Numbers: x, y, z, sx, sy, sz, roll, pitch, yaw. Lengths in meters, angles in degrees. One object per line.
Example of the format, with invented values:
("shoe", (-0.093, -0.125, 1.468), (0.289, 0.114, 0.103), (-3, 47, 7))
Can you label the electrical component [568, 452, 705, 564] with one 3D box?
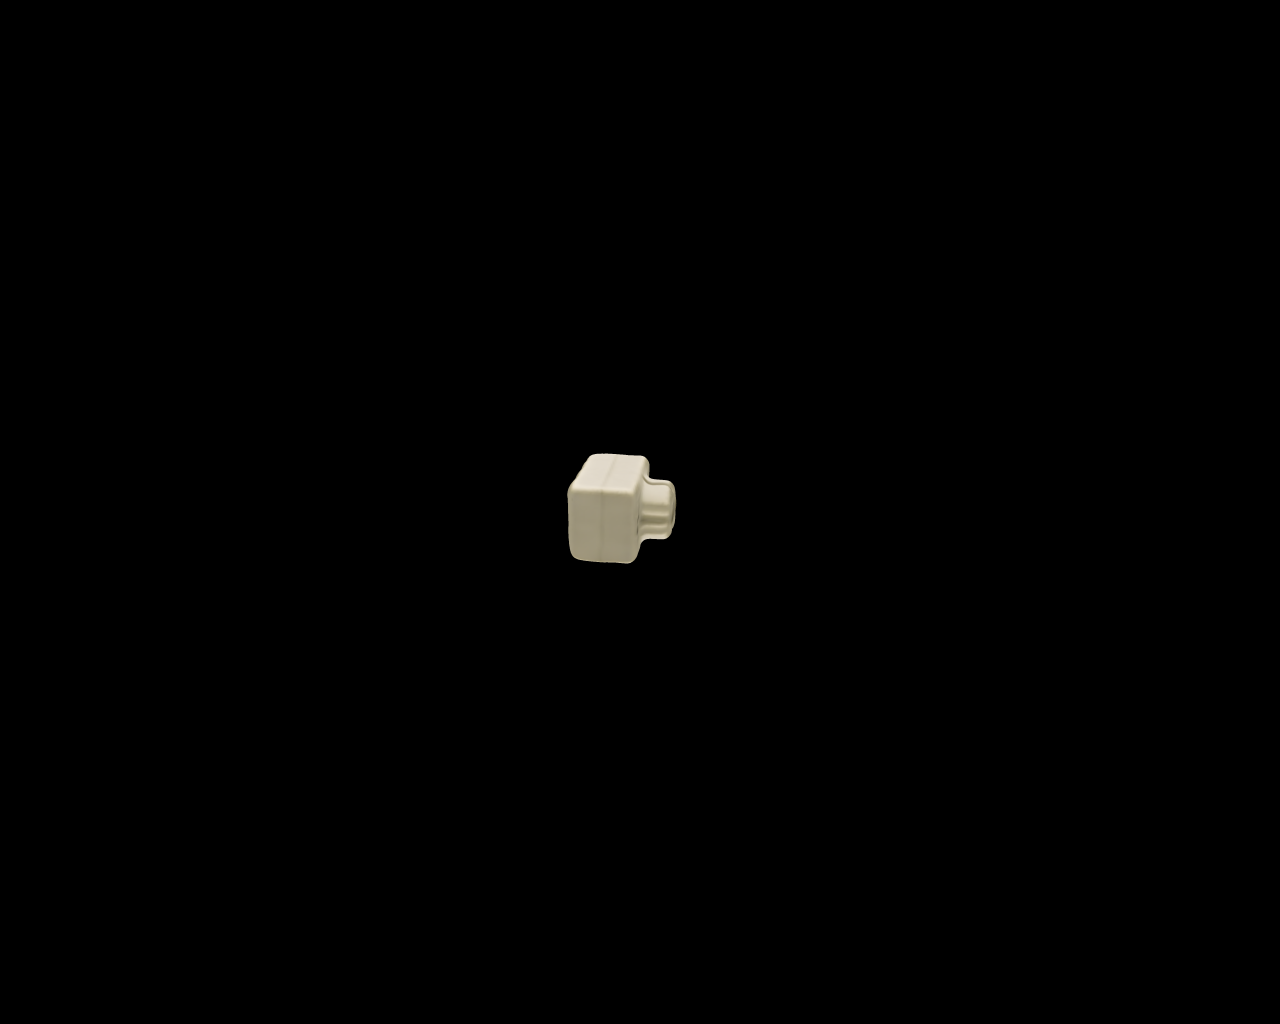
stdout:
("electrical component", (0.001, -0.003, 0.650), (0.077, 0.047, 0.066), (3, 22, 7))
